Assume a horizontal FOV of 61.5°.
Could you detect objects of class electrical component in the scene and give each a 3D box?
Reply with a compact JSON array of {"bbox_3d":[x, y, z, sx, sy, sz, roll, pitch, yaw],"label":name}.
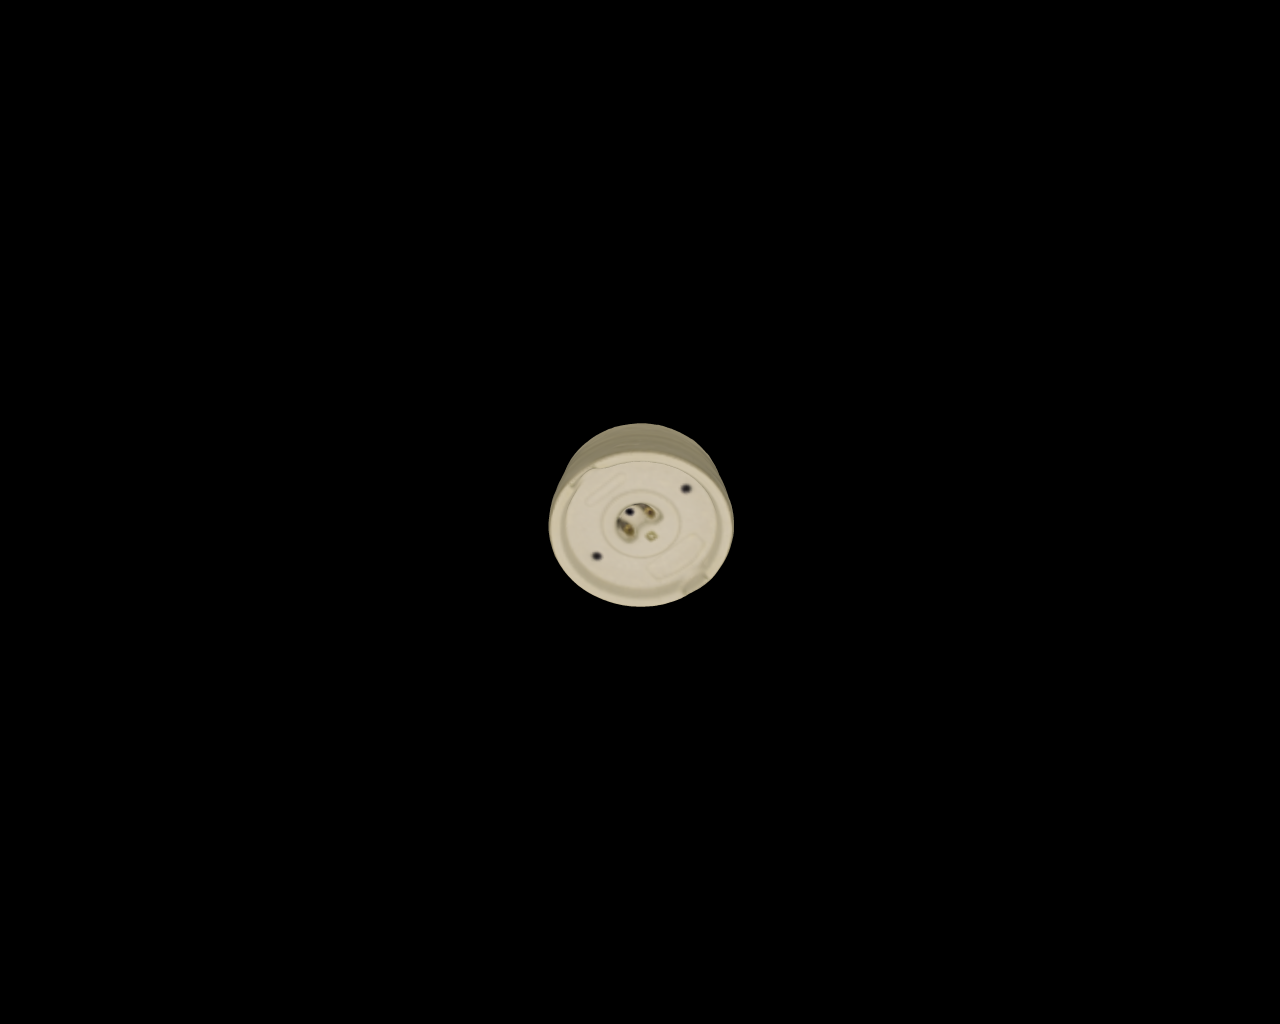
[{"bbox_3d":[0.001,-0.003,0.650,0.108,0.108,0.060,0,30,0],"label":"electrical component"}]
